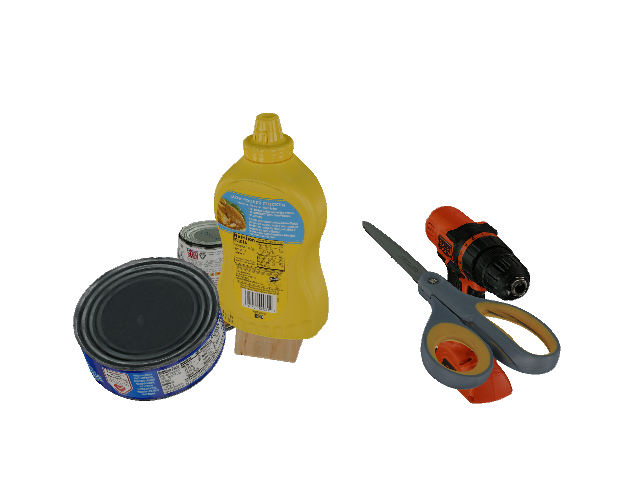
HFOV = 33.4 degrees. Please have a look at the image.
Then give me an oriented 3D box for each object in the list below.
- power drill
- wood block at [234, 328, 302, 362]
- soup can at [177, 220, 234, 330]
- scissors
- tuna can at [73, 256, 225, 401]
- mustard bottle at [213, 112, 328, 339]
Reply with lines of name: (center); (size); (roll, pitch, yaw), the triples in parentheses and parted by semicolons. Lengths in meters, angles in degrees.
power drill: (0.166, 0.073, 1.122); (0.057, 0.188, 0.184); (-9, 25, -14)
wood block: (-0.063, 0.052, 1.483); (0.090, 0.206, 0.090); (8, 22, 4)
soup can: (-0.117, 0.038, 1.129); (0.068, 0.102, 0.068); (2, 23, -1)
scissors: (0.069, 0.043, 0.726); (0.096, 0.016, 0.202); (-27, 41, -35)
tuna can: (-0.100, 0.052, 0.630); (0.086, 0.086, 0.034); (0, -44, 7)
mustard bottle: (-0.042, -0.014, 0.895); (0.096, 0.192, 0.058); (11, 29, 23)
